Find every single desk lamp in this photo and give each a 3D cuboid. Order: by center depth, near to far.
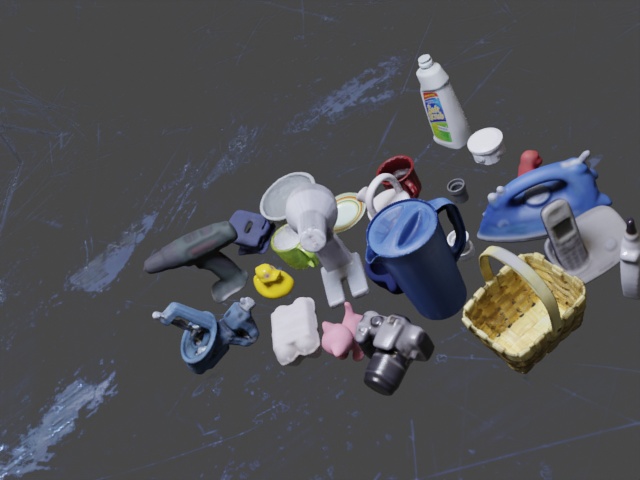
[{"bbox_3d":[0.012,0.005,1.260,0.118,0.214,0.203,-27,42,11],"label":"desk lamp"}]

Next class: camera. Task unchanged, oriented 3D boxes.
[{"bbox_3d":[0.120,0.212,1.081,0.142,0.101,0.137,10,59,40],"label":"camera"}]

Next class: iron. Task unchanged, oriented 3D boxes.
[{"bbox_3d":[0.418,-0.084,1.120,0.257,0.142,0.118,-20,44,18],"label":"iron"}]

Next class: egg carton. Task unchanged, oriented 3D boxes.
[{"bbox_3d":[-0.051,0.197,1.235,0.107,0.070,0.150,-25,42,13],"label":"egg carton"}]

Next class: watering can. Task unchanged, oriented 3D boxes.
[{"bbox_3d":[0.148,-0.064,1.245,0.172,0.195,0.101,5,56,37],"label":"watering can"}]

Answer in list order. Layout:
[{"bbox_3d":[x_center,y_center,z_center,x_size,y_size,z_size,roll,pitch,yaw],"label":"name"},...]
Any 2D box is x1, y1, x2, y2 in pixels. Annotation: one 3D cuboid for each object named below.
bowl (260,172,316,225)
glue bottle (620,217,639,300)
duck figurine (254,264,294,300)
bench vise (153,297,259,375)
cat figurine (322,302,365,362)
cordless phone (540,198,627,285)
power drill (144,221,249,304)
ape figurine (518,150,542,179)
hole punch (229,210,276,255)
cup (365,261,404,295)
[{"bbox_3d":[-0.071,-0.096,1.515,0.167,0.075,0.167,-19,44,19],"label":"bowl"},{"bbox_3d":[0.512,0.022,0.934,0.037,0.174,0.078,10,59,40],"label":"glue bottle"},{"bbox_3d":[-0.123,0.090,1.370,0.104,0.086,0.077,2,54,35],"label":"duck figurine"},{"bbox_3d":[-0.254,0.180,1.274,0.207,0.220,0.121,-48,43,-13],"label":"bench vise"},{"bbox_3d":[0.047,0.186,1.142,0.067,0.118,0.128,-1,52,34],"label":"cat figurine"},{"bbox_3d":[0.459,-0.019,0.999,0.147,0.186,0.094,-36,41,0],"label":"cordless phone"},{"bbox_3d":[-0.283,0.061,1.412,0.229,0.209,0.075,-35,41,1],"label":"power drill"},{"bbox_3d":[0.447,-0.150,1.199,0.076,0.092,0.077,-25,42,12],"label":"ape figurine"},{"bbox_3d":[-0.184,-0.024,1.512,0.100,0.091,0.109,-5,50,31],"label":"hole punch"},{"bbox_3d":[0.154,0.080,1.185,0.091,0.095,0.117,-25,43,13],"label":"cup"}]
